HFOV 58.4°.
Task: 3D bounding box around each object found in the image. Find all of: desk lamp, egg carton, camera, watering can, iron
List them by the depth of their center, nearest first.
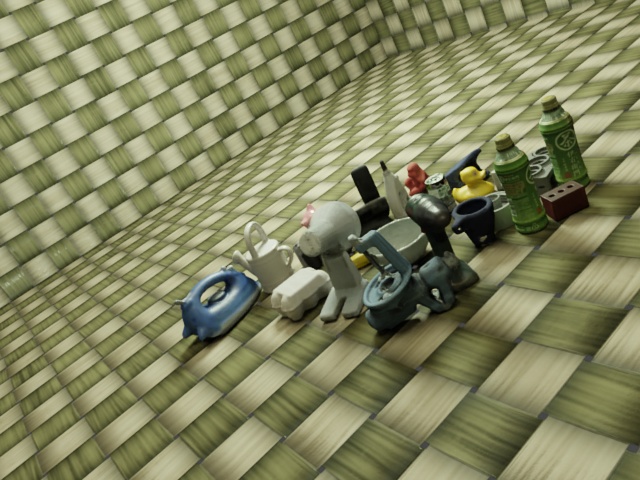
[{"bbox_3d":[0.034,0.039,1.306,0.117,0.214,0.203,-16,25,27],"label":"desk lamp"},{"bbox_3d":[-0.045,0.128,1.394,0.150,0.069,0.107,-38,24,-25],"label":"egg carton"},{"bbox_3d":[-0.268,0.147,1.513,0.118,0.142,0.259,-4,32,44],"label":"iron"},{"bbox_3d":[-0.157,0.043,1.543,0.172,0.194,0.101,-24,22,8],"label":"watering can"},{"bbox_3d":[0.014,0.006,1.554,0.143,0.101,0.136,-38,24,-24],"label":"camera"}]

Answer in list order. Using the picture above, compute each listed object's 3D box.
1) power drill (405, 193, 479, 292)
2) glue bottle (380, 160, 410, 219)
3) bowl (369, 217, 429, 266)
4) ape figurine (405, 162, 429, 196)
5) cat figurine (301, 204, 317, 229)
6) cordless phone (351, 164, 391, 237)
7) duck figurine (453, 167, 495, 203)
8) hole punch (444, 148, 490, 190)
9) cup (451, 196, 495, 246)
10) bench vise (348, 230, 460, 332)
[{"bbox_3d":[0.245,-0.003,1.164,0.075,0.209,0.229,-27,22,1],"label":"power drill"},{"bbox_3d":[0.201,-0.143,1.570,0.037,0.173,0.078,-10,28,37],"label":"glue bottle"},{"bbox_3d":[0.191,0.019,1.358,0.167,0.075,0.167,-23,22,11],"label":"bowl"},{"bbox_3d":[0.282,-0.185,1.677,0.076,0.092,0.077,-32,23,-11],"label":"ape figurine"},{"bbox_3d":[0.005,-0.060,1.686,0.128,0.118,0.067,-30,22,-7],"label":"cat figurine"},{"bbox_3d":[0.106,-0.107,1.584,0.147,0.185,0.094,-29,22,-4],"label":"cordless phone"},{"bbox_3d":[0.388,-0.146,1.478,0.104,0.086,0.077,-18,24,22],"label":"duck figurine"},{"bbox_3d":[0.391,-0.192,1.569,0.109,0.091,0.100,-40,25,-29],"label":"hole punch"},{"bbox_3d":[0.341,-0.028,1.262,0.118,0.095,0.091,-39,25,-27],"label":"cup"},{"bbox_3d":[0.156,0.054,1.125,0.207,0.220,0.121,-31,22,-8],"label":"bench vise"}]
